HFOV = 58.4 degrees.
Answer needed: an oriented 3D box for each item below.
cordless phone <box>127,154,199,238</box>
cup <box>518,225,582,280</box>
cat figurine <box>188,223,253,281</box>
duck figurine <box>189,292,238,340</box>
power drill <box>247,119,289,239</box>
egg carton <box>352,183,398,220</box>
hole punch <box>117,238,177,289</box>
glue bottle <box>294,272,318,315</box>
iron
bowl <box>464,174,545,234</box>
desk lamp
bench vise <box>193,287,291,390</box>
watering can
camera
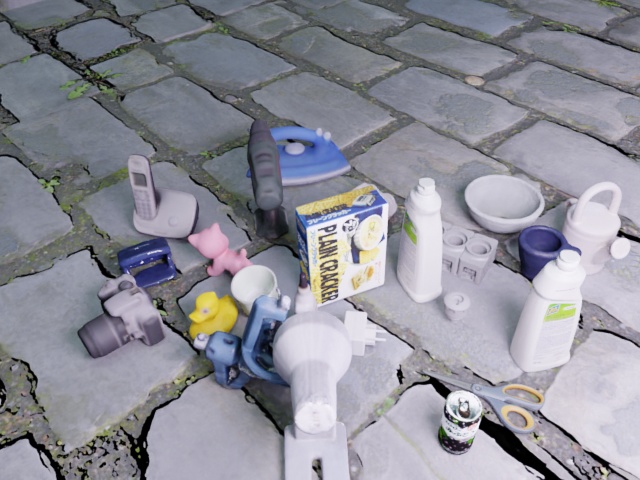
[{"bbox_3d":[-0.343,-0.096,1.239,0.147,0.185,0.094,7,44,10],"label":"cordless phone"},{"bbox_3d":[0.444,0.035,1.127,0.117,0.095,0.092,15,46,18],"label":"cup"},{"bbox_3d":[-0.198,0.021,1.156,0.127,0.118,0.067,19,47,22],"label":"cat figurine"},{"bbox_3d":[-0.201,0.131,1.062,0.077,0.086,0.105,27,50,28],"label":"duck figurine"},{"bbox_3d":[-0.115,-0.118,1.234,0.075,0.209,0.229,-8,43,-6],"label":"power drill"},{"bbox_3d":[0.093,-0.063,1.268,0.151,0.069,0.107,-34,51,-29],"label":"egg carton"},{"bbox_3d":[-0.359,0.035,1.168,0.109,0.091,0.100,-20,46,-17],"label":"hole punch"},{"bbox_3d":[-0.026,0.120,1.000,0.037,0.173,0.078,2,43,6],"label":"glue bottle"},{"bbox_3d":[-0.054,-0.220,1.390,0.258,0.141,0.118,-5,43,-3],"label":"iron"},{"bbox_3d":[0.396,-0.066,1.253,0.167,0.075,0.167,-1,43,1],"label":"bowl"},{"bbox_3d":[-0.006,0.242,0.840,0.118,0.214,0.203,-4,43,-1],"label":"desk lamp"},{"bbox_3d":[-0.105,0.169,0.918,0.207,0.220,0.121,-7,43,-4],"label":"bench vise"},{"bbox_3d":[0.535,-0.027,1.116,0.101,0.194,0.172,-27,48,-23],"label":"watering can"},{"bbox_3d":[-0.376,0.141,1.048,0.137,0.101,0.142,-31,50,-27],"label":"camera"}]
